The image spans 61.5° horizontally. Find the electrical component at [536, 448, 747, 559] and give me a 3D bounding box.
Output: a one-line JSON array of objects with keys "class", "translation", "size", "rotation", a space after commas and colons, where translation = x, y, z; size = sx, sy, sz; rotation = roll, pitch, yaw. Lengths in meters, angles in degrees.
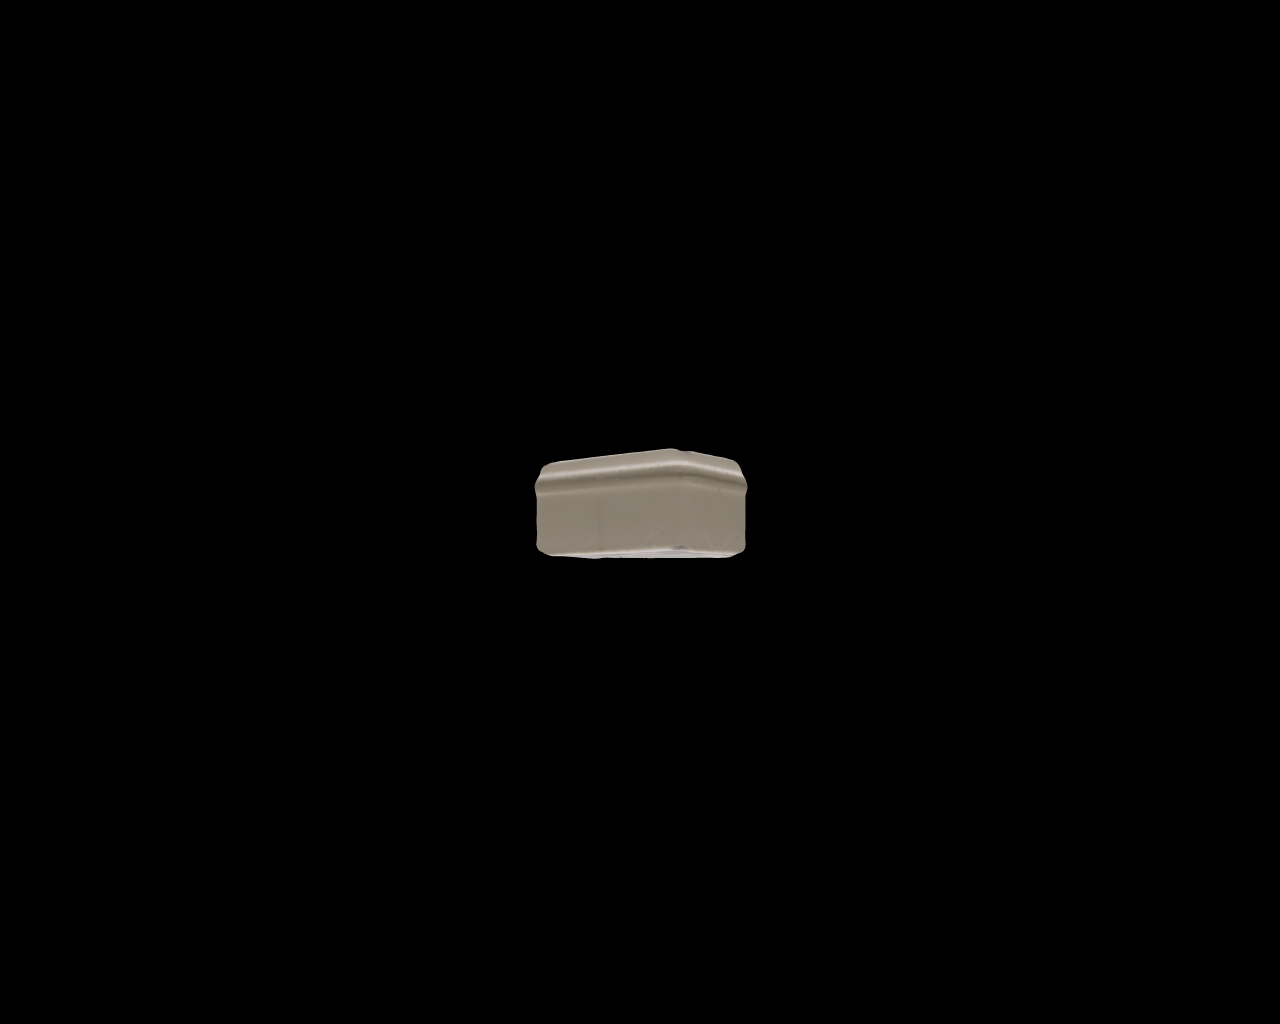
[{"class": "electrical component", "translation": [0.001, -0.003, 0.650], "size": [0.113, 0.057, 0.078], "rotation": [-3, -6, 33]}]
